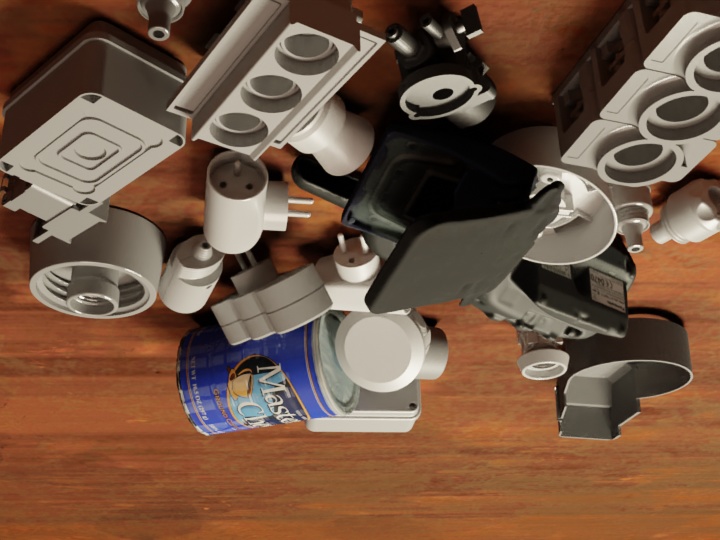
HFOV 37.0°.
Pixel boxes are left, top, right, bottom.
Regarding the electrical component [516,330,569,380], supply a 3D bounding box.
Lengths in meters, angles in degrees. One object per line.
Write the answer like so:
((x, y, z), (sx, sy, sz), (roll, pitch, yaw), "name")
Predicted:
((0.170, 0.069, 1.008), (0.048, 0.055, 0.066), (-1, 151, -1), "electrical component")

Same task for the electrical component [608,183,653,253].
((0.201, -0.042, 0.799), (0.035, 0.061, 0.035), (-1, 152, 0), "electrical component")

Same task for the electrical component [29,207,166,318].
((-0.212, 0.002, 0.860), (0.108, 0.060, 0.108), (-1, 152, 0), "electrical component")

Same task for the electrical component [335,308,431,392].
((0.022, 0.064, 0.957), (0.080, 0.080, 0.051), (-12, -170, 18), "electrical component")

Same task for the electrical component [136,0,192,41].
((-0.107, -0.151, 0.583), (0.035, 0.061, 0.035), (-1, 151, -1), "electrical component")

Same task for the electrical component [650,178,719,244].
((0.250, -0.041, 0.823), (0.043, 0.043, 0.062), (16, 148, -29), "electrical component")

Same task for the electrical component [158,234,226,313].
((-0.135, -0.001, 0.876), (0.043, 0.043, 0.081), (9, 150, -18), "electrical component")

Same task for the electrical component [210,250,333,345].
((-0.083, 0.014, 0.888), (0.052, 0.073, 0.138), (-31, -173, -32), "electrical component")

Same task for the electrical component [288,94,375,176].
((-0.024, -0.094, 0.711), (0.045, 0.045, 0.055), (-20, 146, 30), "electrical component")

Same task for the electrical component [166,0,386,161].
((-0.052, -0.126, 0.631), (0.079, 0.063, 0.121), (16, 147, -29), "electrical component")

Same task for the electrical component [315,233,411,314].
((0.000, 0.000, 0.881), (0.077, 0.043, 0.079), (3, 135, 18), "electrical component")

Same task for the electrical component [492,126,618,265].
((0.130, -0.052, 0.768), (0.099, 0.064, 0.099), (2, 142, 2), "electrical component")

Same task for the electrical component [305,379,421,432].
((0.001, 0.115, 1.062), (0.113, 0.078, 0.057), (1, 154, -5), "electrical component")

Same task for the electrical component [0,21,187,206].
((-0.169, -0.097, 0.684), (0.113, 0.057, 0.078), (-26, 143, 37), "electrical component")

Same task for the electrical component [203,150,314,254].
((-0.074, -0.048, 0.793), (0.079, 0.043, 0.077), (3, 151, -9), "electrical component")

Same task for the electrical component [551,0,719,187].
((0.194, -0.118, 0.660), (0.089, 0.061, 0.150), (8, 150, -17), "electrical component")

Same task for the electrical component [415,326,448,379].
((0.052, 0.077, 1.019), (0.047, 0.055, 0.055), (8, 150, -24), "electrical component")

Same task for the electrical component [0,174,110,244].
((-0.219, -0.057, 0.774), (0.081, 0.042, 0.064), (-25, 140, 35), "electrical component")
